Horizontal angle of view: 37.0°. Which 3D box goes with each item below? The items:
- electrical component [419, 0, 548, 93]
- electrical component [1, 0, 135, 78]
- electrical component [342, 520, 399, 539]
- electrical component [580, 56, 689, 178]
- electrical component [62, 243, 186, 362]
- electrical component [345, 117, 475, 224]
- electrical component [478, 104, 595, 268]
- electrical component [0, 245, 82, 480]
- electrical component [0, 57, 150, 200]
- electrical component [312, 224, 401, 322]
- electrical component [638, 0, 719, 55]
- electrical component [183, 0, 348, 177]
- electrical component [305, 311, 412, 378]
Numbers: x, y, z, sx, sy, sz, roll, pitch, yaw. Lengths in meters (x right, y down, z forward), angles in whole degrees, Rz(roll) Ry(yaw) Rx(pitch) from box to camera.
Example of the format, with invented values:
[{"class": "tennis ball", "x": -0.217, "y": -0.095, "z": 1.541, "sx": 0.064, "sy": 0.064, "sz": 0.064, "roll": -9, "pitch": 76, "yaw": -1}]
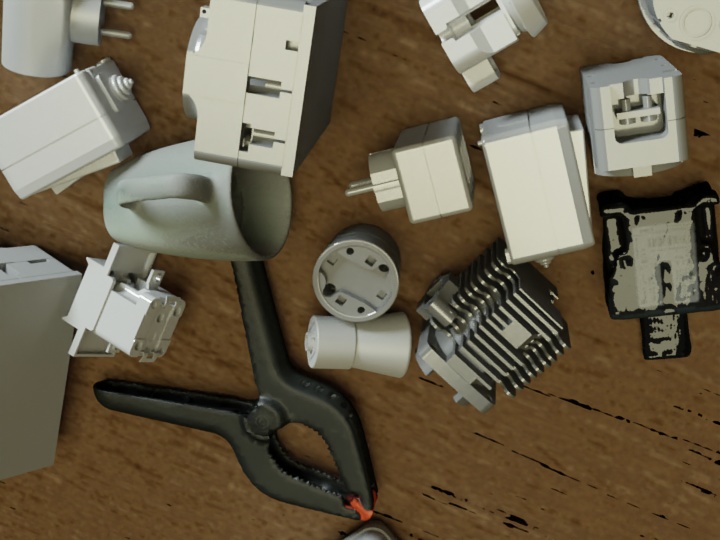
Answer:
[{"class": "electrical component", "x": 0.073, "y": -0.154, "z": 0.635, "sx": 0.057, "sy": 0.058, "sz": 0.078, "roll": -28, "pitch": 102, "yaw": 18}, {"class": "electrical component", "x": -0.182, "y": -0.161, "z": 0.671, "sx": 0.079, "sy": 0.043, "sz": 0.077, "roll": 7, "pitch": 118, "yaw": -9}, {"class": "electrical component", "x": -0.008, "y": 0.244, "z": 0.777, "sx": 0.113, "sy": 0.057, "sz": 0.078, "roll": -37, "pitch": 100, "yaw": 17}, {"class": "electrical component", "x": 0.159, "y": -0.089, "z": 0.628, "sx": 0.050, "sy": 0.089, "sz": 0.055, "roll": -7, "pitch": 107, "yaw": 10}, {"class": "electrical component", "x": -0.155, "y": 0.026, "z": 0.715, "sx": 0.064, "sy": 0.042, "sz": 0.081, "roll": 28, "pitch": 99, "yaw": 27}, {"class": "electrical component", "x": 0.029, "y": -0.058, "z": 0.667, "sx": 0.077, "sy": 0.065, "sz": 0.047, "roll": -13, "pitch": 106, "yaw": 11}, {"class": "electrical component", "x": 0.114, "y": -0.048, "z": 0.662, "sx": 0.061, "sy": 0.061, "sz": 0.096, "roll": -13, "pitch": 106, "yaw": 11}, {"class": "electrical component", "x": -0.253, "y": 0.064, "z": 0.727, "sx": 0.062, "sy": 0.089, "sz": 0.150, "roll": 28, "pitch": 114, "yaw": 35}, {"class": "electrical component", "x": -0.180, "y": -0.090, "z": 0.686, "sx": 0.096, "sy": 0.061, "sz": 0.061, "roll": -25, "pitch": 103, "yaw": 14}, {"class": "electrical component", "x": 0.000, "y": 0.000, "z": 0.700, "sx": 0.055, "sy": 0.047, "sz": 0.055, "roll": 2, "pitch": 108, "yaw": 7}, {"class": "electrical component", "x": 0.202, "y": -0.163, "z": 0.618, "sx": 0.080, "sy": 0.051, "sz": 0.080, "roll": 2, "pitch": 109, "yaw": 7}, {"class": "electrical component", "x": -0.051, "y": -0.117, "z": 0.613, "sx": 0.062, "sy": 0.150, "sz": 0.089, "roll": 10, "pitch": 109, "yaw": 3}, {"class": "electrical component", "x": -0.003, "y": 0.048, "z": 0.708, "sx": 0.065, "sy": 0.044, "sz": 0.044, "roll": 3, "pitch": 110, "yaw": -14}]
